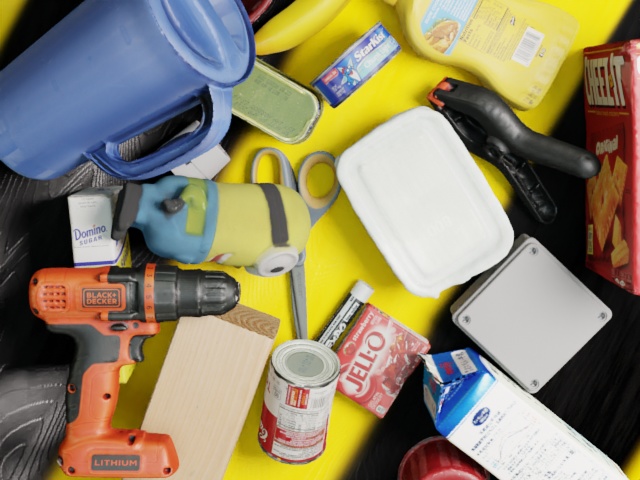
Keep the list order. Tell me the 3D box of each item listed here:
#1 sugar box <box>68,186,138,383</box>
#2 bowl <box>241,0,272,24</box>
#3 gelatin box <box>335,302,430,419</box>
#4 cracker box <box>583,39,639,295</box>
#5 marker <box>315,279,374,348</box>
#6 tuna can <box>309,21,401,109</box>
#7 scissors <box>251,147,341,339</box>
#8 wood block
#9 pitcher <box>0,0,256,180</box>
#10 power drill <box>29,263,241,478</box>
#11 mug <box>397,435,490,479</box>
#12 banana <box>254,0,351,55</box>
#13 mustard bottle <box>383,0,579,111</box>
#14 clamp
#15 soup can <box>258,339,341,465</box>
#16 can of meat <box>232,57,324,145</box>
[{"bbox_3d":[-0.202,0.040,1.008,0.048,0.093,0.176,-1,98,-2],"label":"sugar box"},{"bbox_3d":[-0.110,-0.262,0.982,0.162,0.055,0.162,0,98,3],"label":"bowl"},{"bbox_3d":[0.053,0.118,1.041,0.073,0.030,0.089,33,97,-2],"label":"gelatin box"},{"bbox_3d":[0.281,-0.068,0.940,0.072,0.164,0.214,-3,98,0],"label":"cracker box"},{"bbox_3d":[0.010,0.092,1.044,0.020,0.020,0.121,35,97,-3],"label":"marker"},{"bbox_3d":[0.033,-0.159,0.976,0.086,0.086,0.033,-41,96,7],"label":"tuna can"},{"bbox_3d":[-0.007,0.001,1.034,0.096,0.016,0.202,-19,97,5],"label":"scissors"},{"bbox_3d":[-0.116,0.163,1.024,0.091,0.090,0.206,20,99,-1],"label":"wood block"},{"bbox_3d":[-0.181,-0.135,0.928,0.243,0.149,0.145,-26,124,32],"label":"pitcher"},{"bbox_3d":[-0.162,0.113,0.945,0.184,0.057,0.188,0,95,-1],"label":"power drill"},{"bbox_3d":[0.118,0.256,1.031,0.093,0.081,0.117,24,98,-1],"label":"mug"},{"bbox_3d":[0.008,-0.249,0.992,0.070,0.037,0.198,31,97,16],"label":"banana"},{"bbox_3d":[0.132,-0.202,0.979,0.191,0.058,0.096,28,92,-2],"label":"mustard bottle"},{"bbox_3d":[0.175,-0.091,0.971,0.171,0.120,0.039,41,61,-2],"label":"clamp"},{"bbox_3d":[-0.020,0.153,1.011,0.068,0.068,0.102,10,124,1],"label":"soup can"},{"bbox_3d":[-0.049,-0.130,0.984,0.102,0.084,0.057,30,97,-2],"label":"can of meat"}]
